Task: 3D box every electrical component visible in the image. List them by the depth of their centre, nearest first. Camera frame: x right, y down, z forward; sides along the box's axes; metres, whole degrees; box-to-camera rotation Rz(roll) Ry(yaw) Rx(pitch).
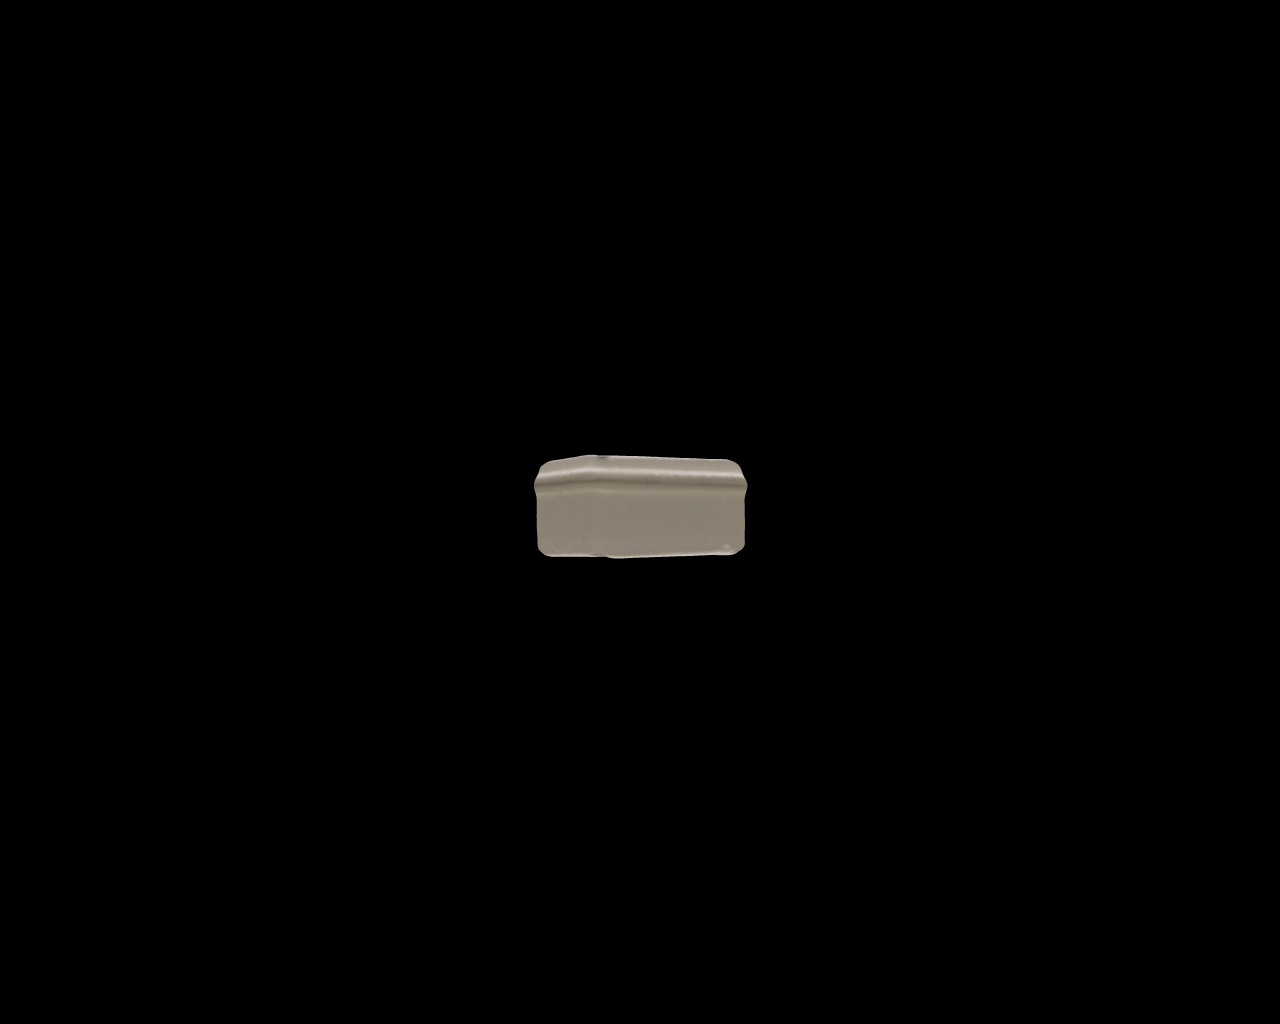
[{"bbox_3d":[0.001,-0.003,0.650,0.113,0.057,0.078,1,-2,-34],"label":"electrical component"}]
